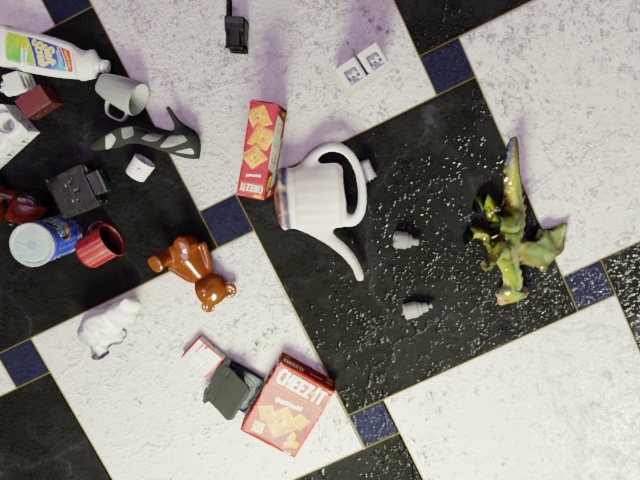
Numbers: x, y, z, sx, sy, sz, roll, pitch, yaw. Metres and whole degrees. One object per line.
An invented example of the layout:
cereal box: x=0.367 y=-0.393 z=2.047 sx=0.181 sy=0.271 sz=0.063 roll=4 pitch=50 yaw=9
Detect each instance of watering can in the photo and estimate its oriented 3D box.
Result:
watering can: x=0.004 y=-0.063 z=1.250 sx=0.224 sy=0.105 sz=0.345 roll=-4 pitch=98 yaw=2

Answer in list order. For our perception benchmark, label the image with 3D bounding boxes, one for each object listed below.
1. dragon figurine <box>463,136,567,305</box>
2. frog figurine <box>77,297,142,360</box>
dragon figurine: x=0.501 y=-0.027 z=1.271 sx=0.242 sy=0.123 sz=0.407 roll=14 pitch=100 yaw=-19
frog figurine: x=-0.518 y=0.193 z=1.269 sx=0.124 sy=0.138 sz=0.157 roll=42 pitch=119 yaw=22
